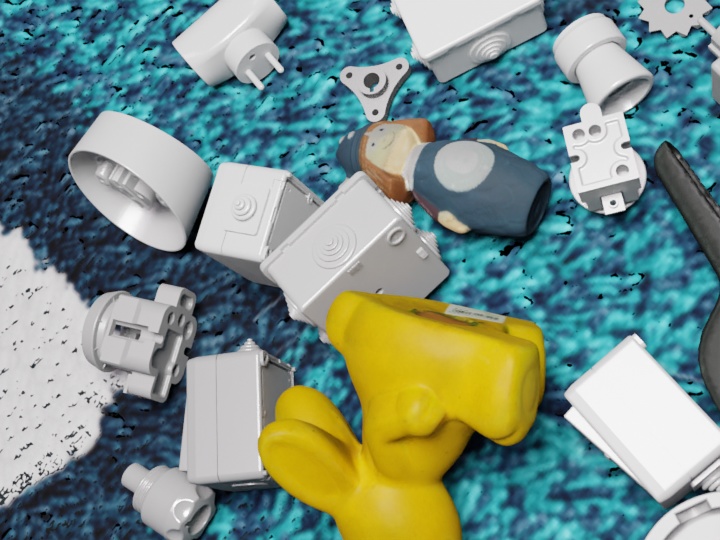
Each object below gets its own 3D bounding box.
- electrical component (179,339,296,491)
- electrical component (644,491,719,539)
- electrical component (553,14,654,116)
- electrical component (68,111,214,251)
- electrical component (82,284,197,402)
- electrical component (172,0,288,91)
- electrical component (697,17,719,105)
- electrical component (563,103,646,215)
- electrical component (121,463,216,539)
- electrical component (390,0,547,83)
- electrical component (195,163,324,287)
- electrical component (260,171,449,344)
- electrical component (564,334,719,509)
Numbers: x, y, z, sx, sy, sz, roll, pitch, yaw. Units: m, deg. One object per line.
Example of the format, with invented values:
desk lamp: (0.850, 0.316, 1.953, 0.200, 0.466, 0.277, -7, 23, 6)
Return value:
electrical component: (-0.079, 0.093, 0.698, 0.061, 0.062, 0.096, -8, 72, 16)
electrical component: (0.204, 0.176, 0.579, 0.108, 0.060, 0.108, -5, 73, 17)
electrical component: (0.156, -0.131, 0.695, 0.045, 0.045, 0.055, -31, 66, 8)
electrical component: (-0.154, -0.064, 0.753, 0.099, 0.099, 0.064, 21, 75, 23)
electrical component: (-0.153, 0.046, 0.740, 0.057, 0.058, 0.078, 11, 78, 19)
electrical component: (-0.085, -0.164, 0.787, 0.077, 0.043, 0.079, -41, 66, 3)
electrical component: (0.243, -0.137, 0.666, 0.066, 0.047, 0.076, -39, 66, 4)
electrical component: (0.153, -0.063, 0.670, 0.048, 0.055, 0.066, -14, 70, 14)
electrical component: (-0.129, 0.149, 0.708, 0.062, 0.043, 0.043, 26, 84, 25)
electrical component: (0.072, -0.188, 0.738, 0.100, 0.048, 0.099, -26, 68, 10)
electrical component: (-0.067, -0.030, 0.712, 0.061, 0.096, 0.061, 10, 78, 25)
electrical component: (0.000, 0.000, 0.680, 0.100, 0.100, 0.048, -43, 53, 2)
electrical component: (0.167, 0.095, 0.614, 0.061, 0.062, 0.096, -41, 66, 4)
